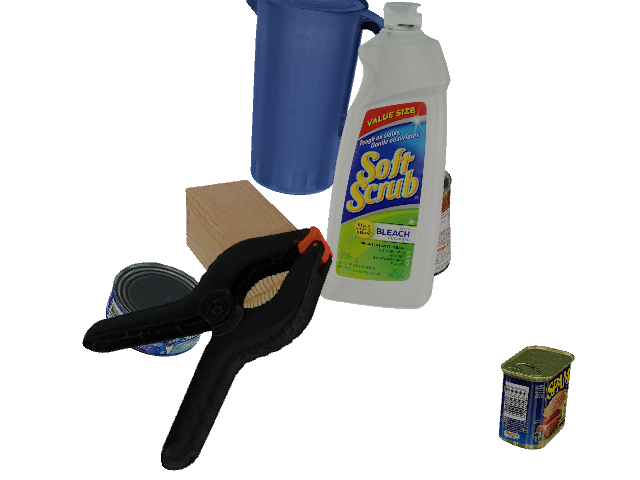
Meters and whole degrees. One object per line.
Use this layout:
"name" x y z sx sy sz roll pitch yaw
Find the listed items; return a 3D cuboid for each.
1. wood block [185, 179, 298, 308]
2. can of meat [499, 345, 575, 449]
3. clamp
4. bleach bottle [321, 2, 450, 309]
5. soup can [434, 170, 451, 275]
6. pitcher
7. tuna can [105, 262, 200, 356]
"wood block" -0.098 0.003 1.360 0.090 0.090 0.206 -9 26 -23
"can of meat" 0.234 0.171 1.164 0.058 0.084 0.101 11 16 30
"clamp" -0.059 0.061 0.671 0.171 0.120 0.039 -33 -27 2
"bleach bottle" 0.054 -0.072 0.895 0.103 0.251 0.068 6 18 13
"soup can" 0.103 -0.020 1.115 0.068 0.102 0.068 -3 34 2
"pitcher" -0.012 -0.181 1.299 0.144 0.243 0.149 -6 28 -25
"tuna can" -0.139 0.059 0.912 0.086 0.034 0.086 17 33 -12
